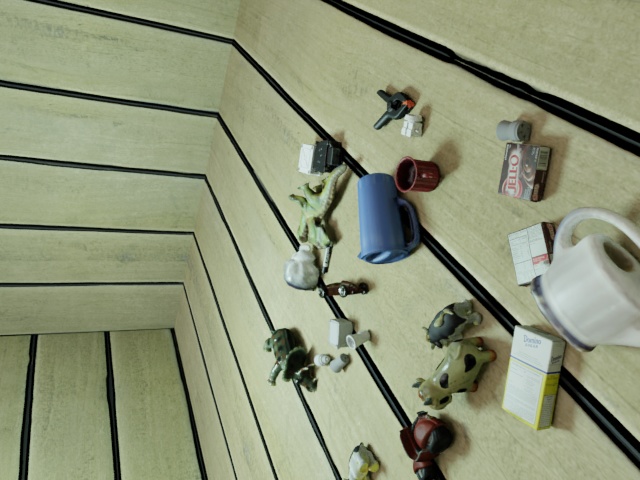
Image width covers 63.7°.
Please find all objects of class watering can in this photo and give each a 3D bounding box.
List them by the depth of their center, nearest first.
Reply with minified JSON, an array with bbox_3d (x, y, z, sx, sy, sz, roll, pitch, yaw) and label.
[{"bbox_3d":[0.486,0.113,0.838,0.219,0.104,0.354,-57,47,45],"label":"watering can"}]

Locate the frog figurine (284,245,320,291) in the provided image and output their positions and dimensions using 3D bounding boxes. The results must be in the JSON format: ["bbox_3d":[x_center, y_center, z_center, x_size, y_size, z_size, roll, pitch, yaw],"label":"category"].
[{"bbox_3d":[-0.061,0.098,1.874,0.138,0.122,0.159,19,97,28],"label":"frog figurine"}]

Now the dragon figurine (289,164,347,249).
[{"bbox_3d":[0.005,-0.090,1.797,0.405,0.123,0.245,-28,73,60],"label":"dragon figurine"}]
